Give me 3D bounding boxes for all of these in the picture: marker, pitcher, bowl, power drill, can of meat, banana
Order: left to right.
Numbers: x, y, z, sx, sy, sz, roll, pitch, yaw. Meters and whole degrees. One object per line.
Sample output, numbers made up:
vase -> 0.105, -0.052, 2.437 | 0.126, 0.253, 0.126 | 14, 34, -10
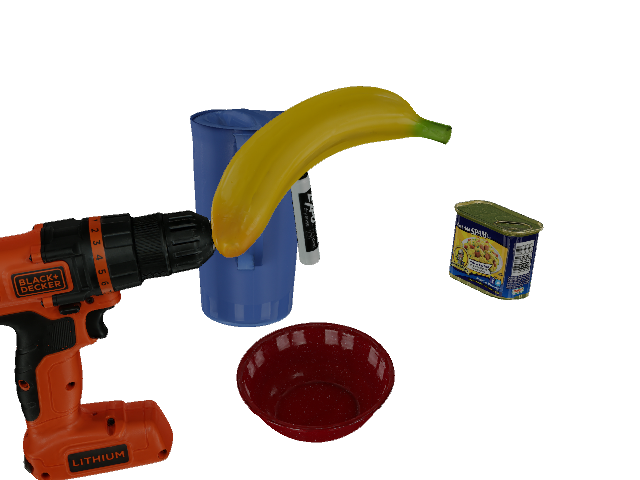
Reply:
power drill -> -0.154, 0.071, 0.743 | 0.184, 0.188, 0.057 | -9, 26, -5
pitcher -> -0.083, -0.025, 1.222 | 0.145, 0.243, 0.148 | 16, 22, 39
marker -> -0.015, -0.031, 0.936 | 0.020, 0.121, 0.020 | -4, 37, 3
banana -> -0.005, -0.053, 0.635 | 0.070, 0.037, 0.197 | 32, 46, 31
bowl -> -0.004, 0.156, 1.099 | 0.162, 0.055, 0.162 | -2, 35, 1
can of meat -> 0.193, 0.011, 1.189 | 0.057, 0.084, 0.102 | -11, 26, -37
